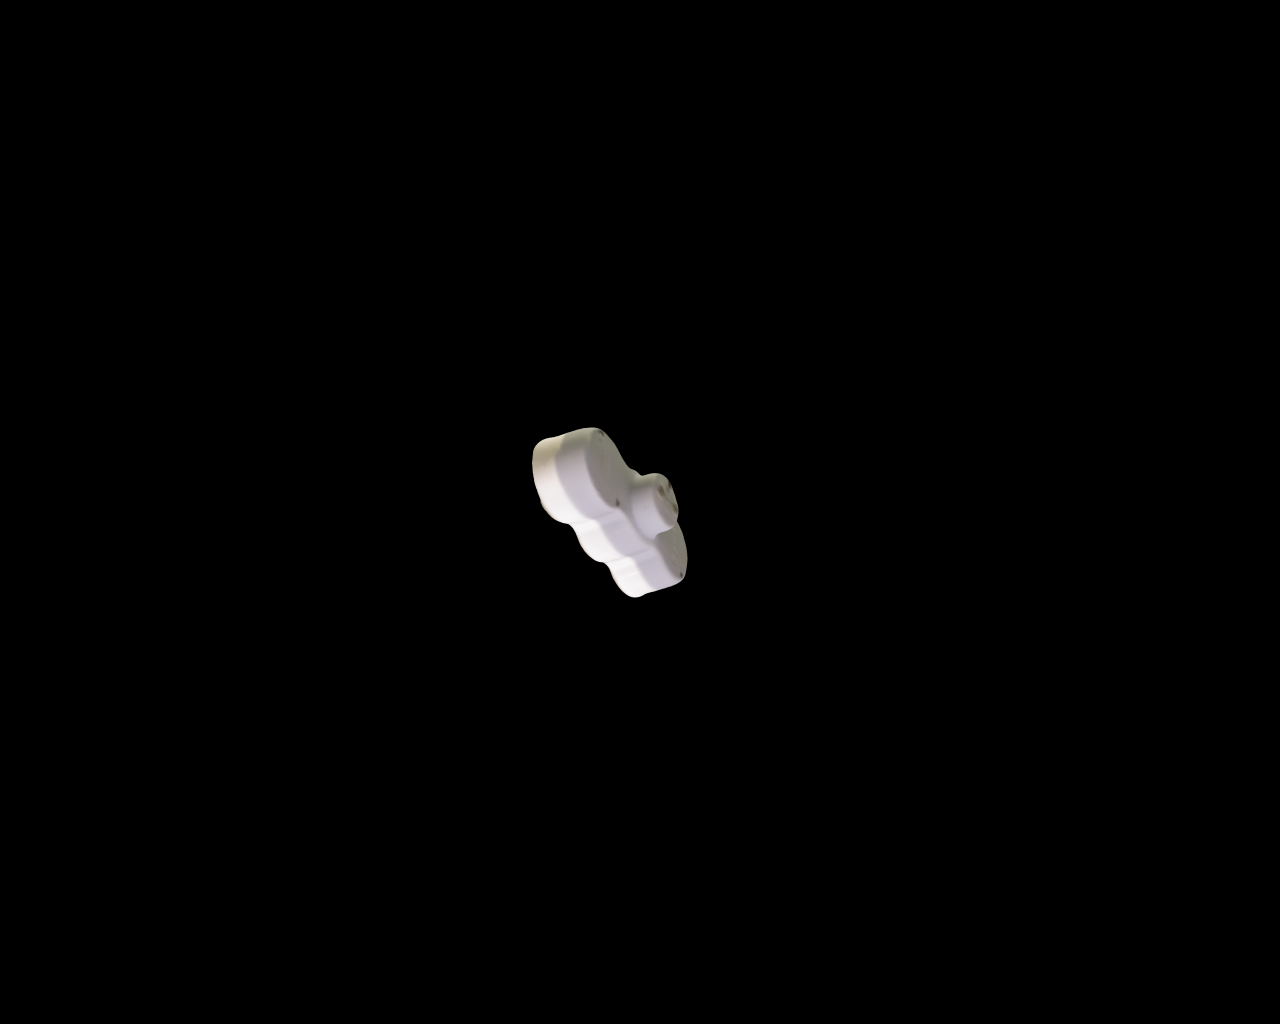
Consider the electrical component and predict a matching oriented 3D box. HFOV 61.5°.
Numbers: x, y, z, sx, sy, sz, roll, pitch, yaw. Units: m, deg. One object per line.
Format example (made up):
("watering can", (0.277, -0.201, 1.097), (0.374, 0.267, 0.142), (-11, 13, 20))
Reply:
("electrical component", (0.001, -0.003, 0.650), (0.073, 0.052, 0.138), (-17, -41, 21))
